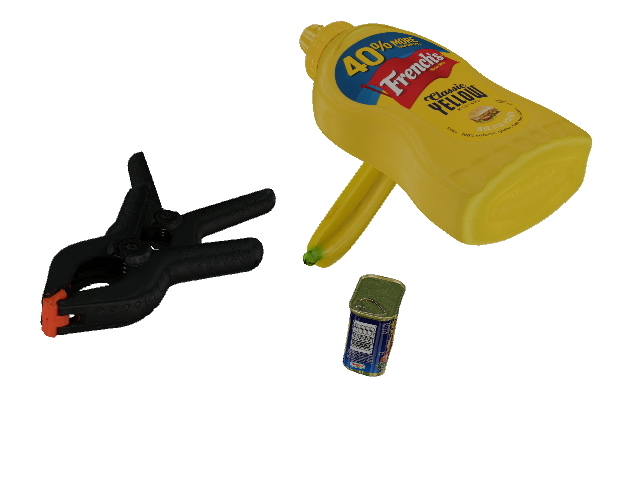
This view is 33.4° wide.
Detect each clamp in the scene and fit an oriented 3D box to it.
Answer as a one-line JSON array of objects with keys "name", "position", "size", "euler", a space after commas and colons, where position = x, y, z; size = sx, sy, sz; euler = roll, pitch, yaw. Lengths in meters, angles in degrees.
[{"name": "clamp", "position": [-0.161, -0.017, 1.059], "size": [0.165, 0.036, 0.209], "euler": [20, 40, 17]}, {"name": "clamp", "position": [-0.136, 0.011, 0.749], "size": [0.120, 0.039, 0.171], "euler": [27, 34, 32]}]

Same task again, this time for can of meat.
[{"name": "can of meat", "position": [0.063, 0.101, 1.273], "size": [0.057, 0.084, 0.102], "euler": [12, 26, 8]}]

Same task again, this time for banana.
[{"name": "banana", "position": [0.043, -0.044, 0.969], "size": [0.037, 0.197, 0.070], "euler": [37, -18, -5]}]

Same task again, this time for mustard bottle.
[{"name": "mustard bottle", "position": [0.052, -0.075, 0.605], "size": [0.096, 0.058, 0.192], "euler": [-27, 48, -27]}]
